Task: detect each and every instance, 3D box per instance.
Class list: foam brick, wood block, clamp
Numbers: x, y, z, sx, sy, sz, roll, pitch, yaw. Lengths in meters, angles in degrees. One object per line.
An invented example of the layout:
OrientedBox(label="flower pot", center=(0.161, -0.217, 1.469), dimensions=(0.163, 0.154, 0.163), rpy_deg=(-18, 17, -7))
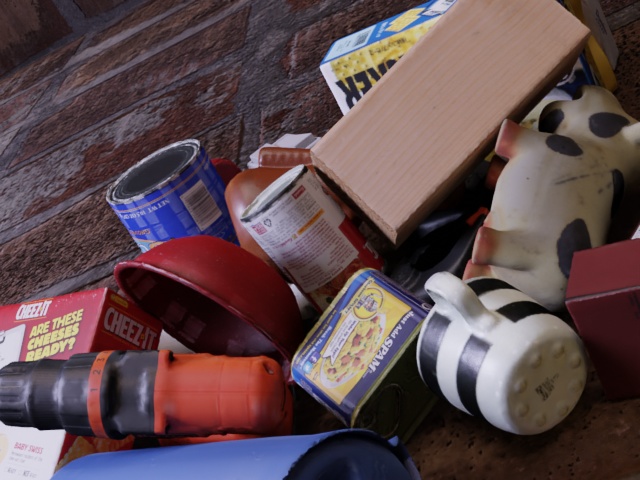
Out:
OrientedBox(label="foam brick", center=(0.185, 0.047, 0.631), dimensions=(0.053, 0.078, 0.051), rpy_deg=(-14, 27, 28))
OrientedBox(label="wood block", center=(0.097, -0.101, 0.816), dimensions=(0.206, 0.091, 0.090), rpy_deg=(-46, -9, -4))
OrientedBox(label="clamp", center=(0.064, 0.039, 0.816), dimensions=(0.171, 0.039, 0.120), rpy_deg=(-43, 30, -6))
OrientedBox(label="clamp", center=(0.133, -0.028, 0.888), dimensions=(0.210, 0.036, 0.164), rpy_deg=(-8, 38, 45))

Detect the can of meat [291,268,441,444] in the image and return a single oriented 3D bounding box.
OrientedBox(label="can of meat", center=(0.038, 0.078, 0.714), dimensions=(0.102, 0.057, 0.084), rpy_deg=(-53, 42, -3))

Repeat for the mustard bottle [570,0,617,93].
OrientedBox(label="mustard bottle", center=(0.195, -0.207, 0.975), dimensions=(0.058, 0.191, 0.096), rpy_deg=(-43, 27, -27))

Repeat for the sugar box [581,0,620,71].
OrientedBox(label="sugar box", center=(0.196, -0.189, 1.062), dimensions=(0.177, 0.093, 0.048), rpy_deg=(-14, 29, 34))

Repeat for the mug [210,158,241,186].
OrientedBox(label="mug", center=(-0.133, -0.034, 1.158), dimensions=(0.082, 0.093, 0.117), rpy_deg=(-4, 65, 37))

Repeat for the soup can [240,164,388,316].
OrientedBox(label="soup can", center=(-0.005, 0.001, 0.824), dimensions=(0.068, 0.102, 0.068), rpy_deg=(-38, 12, 9))

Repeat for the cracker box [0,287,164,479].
OrientedBox(label="cracker box", center=(-0.214, 0.153, 0.792), dimensions=(0.164, 0.072, 0.213), rpy_deg=(-10, 56, 37))

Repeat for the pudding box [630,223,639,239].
OrientedBox(label="pudding box", center=(0.254, -0.002, 0.696), dimensions=(0.090, 0.039, 0.113), rpy_deg=(-7, 31, 46))

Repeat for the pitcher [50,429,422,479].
OrientedBox(label="pitcher", center=(-0.068, 0.182, 0.599), dimensions=(0.243, 0.145, 0.149), rpy_deg=(-11, -15, 44))

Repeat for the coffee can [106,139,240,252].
OrientedBox(label="coffee can", center=(-0.123, -0.010, 1.017), dimensions=(0.103, 0.140, 0.103), rpy_deg=(-25, 24, 12))

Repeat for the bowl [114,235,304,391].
OrientedBox(label="bowl", center=(-0.070, 0.045, 0.788), dimensions=(0.162, 0.162, 0.055), rpy_deg=(2, 53, 51))

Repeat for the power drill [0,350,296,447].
OrientedBox(label="power drill", center=(-0.099, 0.109, 0.694), dimensions=(0.184, 0.057, 0.187), rpy_deg=(0, -12, 11))

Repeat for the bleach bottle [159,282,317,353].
OrientedBox(label="bleach bottle", center=(-0.116, 0.084, 0.900), dimensions=(0.251, 0.068, 0.102), rpy_deg=(-19, -1, 21))
